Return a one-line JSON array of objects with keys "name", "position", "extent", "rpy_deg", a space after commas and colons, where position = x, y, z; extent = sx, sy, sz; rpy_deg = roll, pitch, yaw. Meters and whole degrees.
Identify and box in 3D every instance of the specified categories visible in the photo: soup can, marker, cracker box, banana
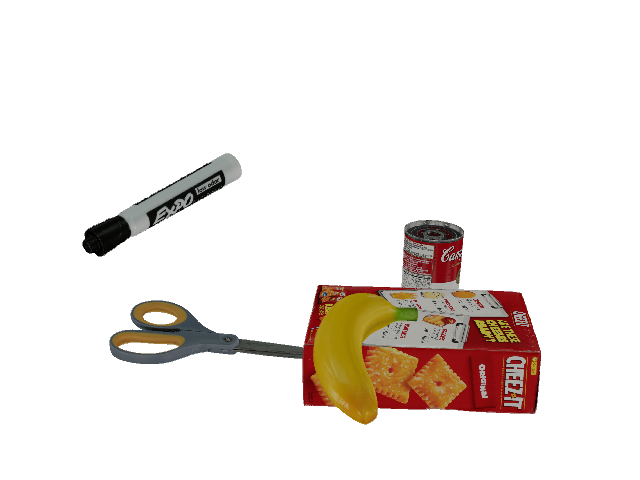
[{"name": "soup can", "position": [0.126, 0.036, 1.224], "extent": [0.068, 0.102, 0.068], "rpy_deg": [2, 20, -1]}, {"name": "marker", "position": [-0.099, -0.023, 0.674], "extent": [0.120, 0.020, 0.020], "rpy_deg": [-33, 21, -35]}, {"name": "cracker box", "position": [0.095, 0.104, 1.036], "extent": [0.214, 0.072, 0.164], "rpy_deg": [2, 17, 4]}, {"name": "banana", "position": [0.029, 0.081, 0.835], "extent": [0.070, 0.037, 0.197], "rpy_deg": [7, 22, 13]}]

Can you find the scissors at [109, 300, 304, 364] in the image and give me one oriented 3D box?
[{"name": "scissors", "position": [-0.096, 0.086, 1.005], "extent": [0.201, 0.016, 0.096], "rpy_deg": [-2, 32, -9]}]
